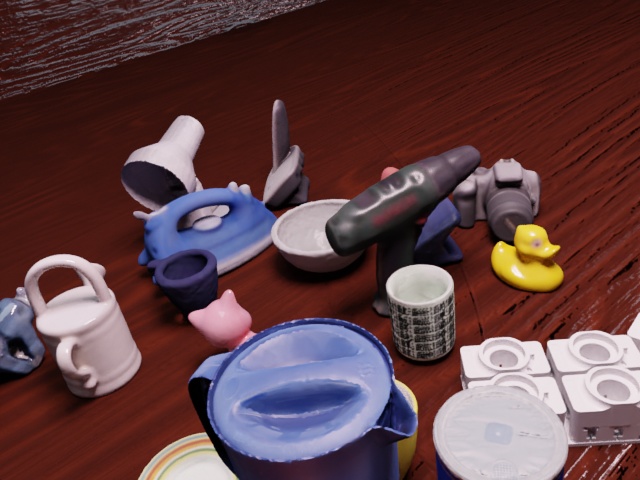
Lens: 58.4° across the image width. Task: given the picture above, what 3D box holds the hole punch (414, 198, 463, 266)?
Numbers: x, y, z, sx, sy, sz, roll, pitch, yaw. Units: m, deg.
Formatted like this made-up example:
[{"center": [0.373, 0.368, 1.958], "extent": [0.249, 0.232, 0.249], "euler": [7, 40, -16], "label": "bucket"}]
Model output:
[{"center": [0.163, -0.014, 0.895], "extent": [0.101, 0.091, 0.108], "euler": [-13, 32, -6], "label": "hole punch"}]

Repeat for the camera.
[{"center": [0.289, -0.064, 0.931], "extent": [0.143, 0.101, 0.137], "euler": [-2, 32, 13], "label": "camera"}]

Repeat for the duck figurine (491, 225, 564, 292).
[{"center": [0.294, 0.017, 0.813], "extent": [0.078, 0.086, 0.104], "euler": [-32, 38, -31], "label": "duck figurine"}]

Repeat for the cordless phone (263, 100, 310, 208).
[{"center": [-0.079, -0.169, 1.122], "extent": [0.094, 0.185, 0.147], "euler": [-9, 32, 2], "label": "cordless phone"}]

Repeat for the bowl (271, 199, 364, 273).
[{"center": [0.009, 0.003, 0.926], "extent": [0.167, 0.075, 0.167], "euler": [-7, 32, 5], "label": "bowl"}]

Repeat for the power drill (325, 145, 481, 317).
[{"center": [0.122, -0.004, 0.778], "extent": [0.230, 0.209, 0.075], "euler": [-21, 33, -18], "label": "power drill"}]

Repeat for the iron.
[{"center": [-0.183, -0.028, 0.967], "extent": [0.259, 0.142, 0.118], "euler": [-26, 35, -24], "label": "iron"}]

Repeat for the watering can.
[{"center": [-0.314, 0.098, 0.749], "extent": [0.101, 0.194, 0.172], "euler": [-23, 34, -20], "label": "watering can"}]

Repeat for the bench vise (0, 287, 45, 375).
[{"center": [-0.479, 0.113, 0.747], "extent": [0.121, 0.220, 0.207], "euler": [-1, 33, 14], "label": "bench vise"}]

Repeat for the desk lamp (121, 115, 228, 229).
[{"center": [-0.244, -0.101, 1.032], "extent": [0.117, 0.214, 0.203], "euler": [1, 33, 18], "label": "desk lamp"}]

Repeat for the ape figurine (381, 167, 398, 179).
[{"center": [0.131, -0.086, 1.019], "extent": [0.076, 0.092, 0.077], "euler": [-16, 32, -10], "label": "ape figurine"}]

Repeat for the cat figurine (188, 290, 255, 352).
[{"center": [-0.100, 0.120, 0.727], "extent": [0.127, 0.118, 0.067], "euler": [13, 38, 32], "label": "cat figurine"}]

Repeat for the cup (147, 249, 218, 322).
[{"center": [-0.200, 0.073, 0.853], "extent": [0.117, 0.095, 0.092], "euler": [6, 35, 24], "label": "cup"}]
